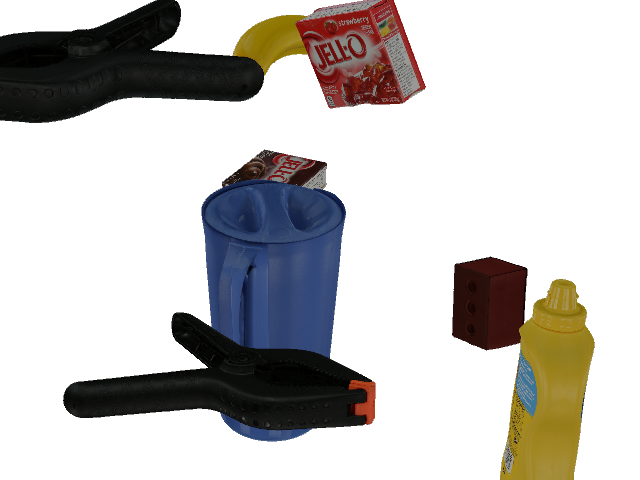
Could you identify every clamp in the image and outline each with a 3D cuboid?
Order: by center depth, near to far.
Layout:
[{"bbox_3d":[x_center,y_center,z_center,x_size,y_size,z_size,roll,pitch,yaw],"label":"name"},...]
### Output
[{"bbox_3d":[-0.130,-0.103,0.606,0.171,0.039,0.120,-8,28,-22],"label":"clamp"},{"bbox_3d":[-0.058,0.097,0.783,0.210,0.036,0.164,5,19,14],"label":"clamp"}]

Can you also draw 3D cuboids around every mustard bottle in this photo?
[{"bbox_3d":[0.183,0.122,0.858,0.058,0.192,0.096,3,20,2],"label":"mustard bottle"}]

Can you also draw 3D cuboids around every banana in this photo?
[{"bbox_3d":[-0.030,-0.179,0.985,0.070,0.037,0.197,38,32,20],"label":"banana"}]

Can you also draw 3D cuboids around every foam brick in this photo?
[{"bbox_3d":[0.165,0.061,1.046,0.051,0.078,0.053,-11,18,-34],"label":"foam brick"}]

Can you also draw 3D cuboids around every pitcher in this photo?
[{"bbox_3d":[-0.050,0.076,1.028,0.149,0.243,0.145,-12,31,-24],"label":"pitcher"}]

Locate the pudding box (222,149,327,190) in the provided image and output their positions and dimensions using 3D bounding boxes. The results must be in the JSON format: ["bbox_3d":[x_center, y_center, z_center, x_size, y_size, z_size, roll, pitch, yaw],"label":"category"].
[{"bbox_3d":[-0.055,-0.069,1.313,0.090,0.039,0.113,13,33,23],"label":"pudding box"}]

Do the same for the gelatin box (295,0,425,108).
[{"bbox_3d":[0.028,-0.138,0.791,0.030,0.073,0.089,-36,25,-31],"label":"gelatin box"}]
